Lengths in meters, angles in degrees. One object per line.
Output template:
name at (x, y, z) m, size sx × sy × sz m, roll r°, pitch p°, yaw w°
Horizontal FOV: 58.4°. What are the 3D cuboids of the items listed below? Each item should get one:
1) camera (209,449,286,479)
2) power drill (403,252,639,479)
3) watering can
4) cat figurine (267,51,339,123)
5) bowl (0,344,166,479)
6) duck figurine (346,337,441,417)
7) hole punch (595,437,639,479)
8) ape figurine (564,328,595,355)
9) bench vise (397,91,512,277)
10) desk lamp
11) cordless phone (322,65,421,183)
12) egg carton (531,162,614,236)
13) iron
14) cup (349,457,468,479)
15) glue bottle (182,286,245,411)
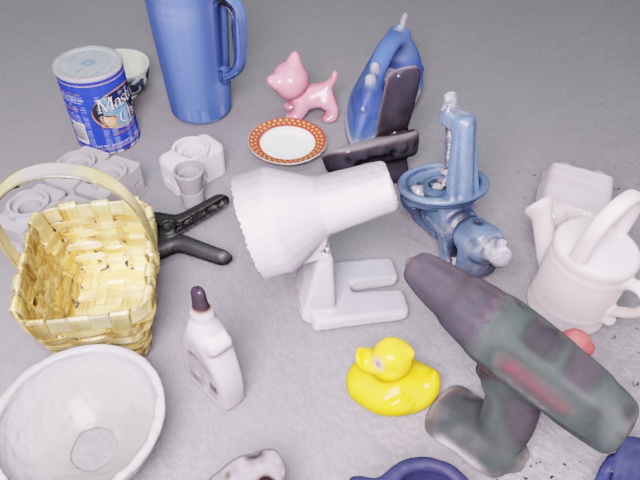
camera at (-0.079, 0.267, 0.489) m, size 0.137 × 0.101 × 0.143 m, roll -14°, pitch 48°, yaw -15°
power drill at (0.166, 0.135, 0.552) m, size 0.229 × 0.208 × 0.076 m, roll 30°, pitch 52°, yaw 24°
watering can at (0.316, 0.016, 0.683) m, size 0.172 × 0.194 × 0.101 m, roll 27°, pitch 51°, yaw 22°
cat figurine at (-0.029, -0.267, 0.992) m, size 0.128 × 0.118 × 0.067 m, roll -4°, pitch 46°, yaw -6°
bowl at (-0.233, 0.192, 0.572) m, size 0.167 × 0.075 × 0.167 m, roll 1°, pitch 46°, yaw -1°
duck figurine at (0.083, 0.142, 0.627) m, size 0.104 × 0.086 × 0.077 m, roll 7°, pitch 46°, yaw 4°
hole punch at (0.312, 0.244, 0.535) m, size 0.100 × 0.091 × 0.109 m, roll 29°, pitch 52°, yaw 23°
ape figurine at (0.274, 0.134, 0.638) m, size 0.078 × 0.092 × 0.076 m, roll -34°, pitch 56°, yaw -30°
bench vise at (0.189, -0.067, 0.739) m, size 0.122 × 0.220 × 0.206 m, roll -31°, pitch 55°, yaw -28°
desk lamp at (0.006, 0.002, 0.669) m, size 0.203 × 0.214 × 0.117 m, roll -6°, pitch 47°, yaw -8°
cordless phone at (0.081, -0.173, 0.860) m, size 0.148 × 0.185 × 0.094 m, roll -20°, pitch 50°, yaw -20°
egg carton at (0.367, -0.050, 0.834) m, size 0.107 × 0.069 × 0.150 m, roll 17°, pitch 48°, yaw 14°
iron at (0.109, -0.282, 0.996) m, size 0.118 × 0.141 × 0.258 m, roll 17°, pitch 48°, yaw 14°
cup at (0.078, 0.253, 0.514) m, size 0.117 × 0.095 × 0.092 m, roll 14°, pitch 47°, yaw 11°
glue bottle at (-0.115, 0.106, 0.592) m, size 0.078 × 0.173 × 0.037 m, roll 36°, pitch 55°, yaw 28°
